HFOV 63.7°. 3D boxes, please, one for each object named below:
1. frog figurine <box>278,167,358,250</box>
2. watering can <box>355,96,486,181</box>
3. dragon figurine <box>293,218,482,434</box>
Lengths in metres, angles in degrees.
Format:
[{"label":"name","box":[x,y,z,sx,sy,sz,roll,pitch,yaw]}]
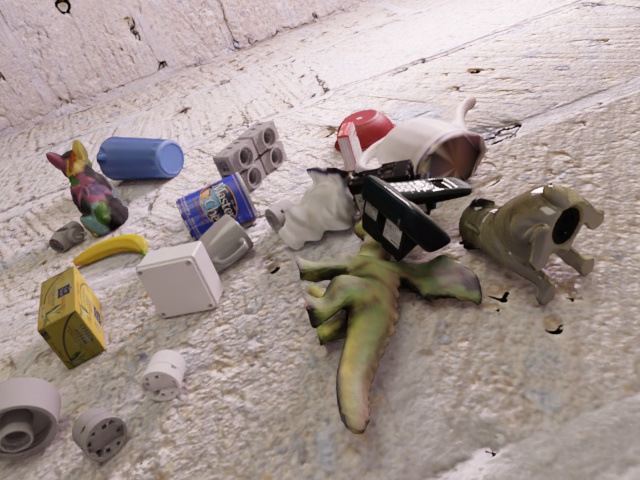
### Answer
[{"label":"frog figurine","box":[0.003,-0.048,0.952,0.138,0.121,0.160,19,83,36]},{"label":"watering can","box":[0.236,-0.198,1.019,0.350,0.102,0.227,-31,33,-15]},{"label":"dragon figurine","box":[0.098,0.071,0.692,0.243,0.119,0.418,-14,32,-5]}]
